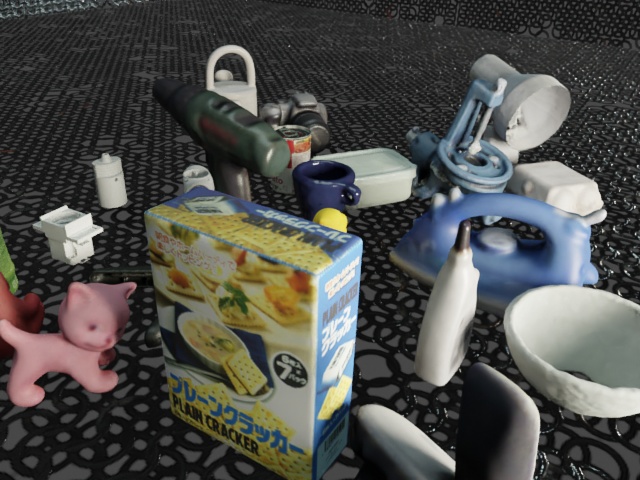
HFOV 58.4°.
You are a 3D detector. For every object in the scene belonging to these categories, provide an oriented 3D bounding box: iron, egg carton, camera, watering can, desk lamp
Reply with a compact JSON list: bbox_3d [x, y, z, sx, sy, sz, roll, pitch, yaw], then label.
[{"bbox_3d":[0.210,0.000,0.703,0.257,0.141,0.119,16,32,23],"label":"iron"},{"bbox_3d":[0.368,-0.076,0.920,0.107,0.069,0.150,-8,31,-18],"label":"egg carton"},{"bbox_3d":[-0.042,-0.229,1.128,0.143,0.101,0.136,-7,31,-16],"label":"camera"},{"bbox_3d":[-0.177,-0.281,1.115,0.101,0.194,0.172,-21,37,-34],"label":"watering can"},{"bbox_3d":[0.308,-0.197,0.983,0.118,0.214,0.202,-11,32,-22],"label":"desk lamp"}]

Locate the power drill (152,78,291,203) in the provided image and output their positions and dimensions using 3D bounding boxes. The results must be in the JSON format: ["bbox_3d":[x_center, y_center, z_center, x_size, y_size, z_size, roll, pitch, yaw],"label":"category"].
[{"bbox_3d":[-0.141,-0.101,0.787,0.228,0.208,0.076,21,35,30],"label":"power drill"}]

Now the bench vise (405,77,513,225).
[{"bbox_3d":[0.208,-0.151,0.889,0.206,0.220,0.122,22,35,30],"label":"bench vise"}]

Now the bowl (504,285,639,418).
[{"bbox_3d":[0.262,0.119,0.566,0.167,0.075,0.167,2,30,-1],"label":"bowl"}]

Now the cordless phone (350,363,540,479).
[{"bbox_3d":[0.088,0.141,0.403,0.094,0.185,0.147,-19,36,-33],"label":"cordless phone"}]

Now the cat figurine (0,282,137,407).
[{"bbox_3d":[-0.236,0.086,0.545,0.128,0.118,0.067,-9,31,-18],"label":"cat figurine"}]

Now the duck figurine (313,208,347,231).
[{"bbox_3d":[0.007,0.003,0.740,0.077,0.086,0.105,15,32,22],"label":"duck figurine"}]

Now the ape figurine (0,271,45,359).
[{"bbox_3d":[-0.332,0.070,0.592,0.078,0.092,0.076,-5,31,-13],"label":"ape figurine"}]

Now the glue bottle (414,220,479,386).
[{"bbox_3d":[0.131,0.058,0.564,0.037,0.173,0.078,21,35,29],"label":"glue bottle"}]

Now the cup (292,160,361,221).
[{"bbox_3d":[0.014,-0.055,0.832,0.092,0.095,0.117,-24,39,-38],"label":"cup"}]
